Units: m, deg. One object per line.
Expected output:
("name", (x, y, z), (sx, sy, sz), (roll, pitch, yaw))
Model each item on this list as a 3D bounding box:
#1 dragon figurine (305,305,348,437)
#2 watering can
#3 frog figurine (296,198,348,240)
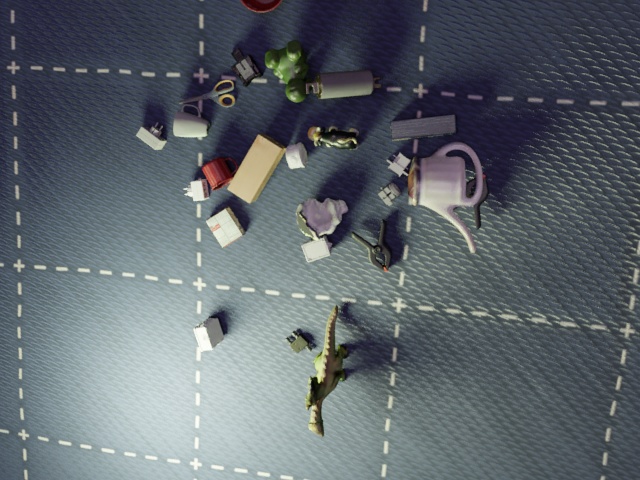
("dragon figurine", (0.009, 0.440, 1.682), (0.122, 0.245, 0.406), (5, 103, 13))
("watering can", (0.381, -0.137, 1.569), (0.224, 0.103, 0.352), (2, 77, 11))
("frog figurine", (0.005, -0.085, 1.680), (0.161, 0.121, 0.138), (-39, 82, -22))
